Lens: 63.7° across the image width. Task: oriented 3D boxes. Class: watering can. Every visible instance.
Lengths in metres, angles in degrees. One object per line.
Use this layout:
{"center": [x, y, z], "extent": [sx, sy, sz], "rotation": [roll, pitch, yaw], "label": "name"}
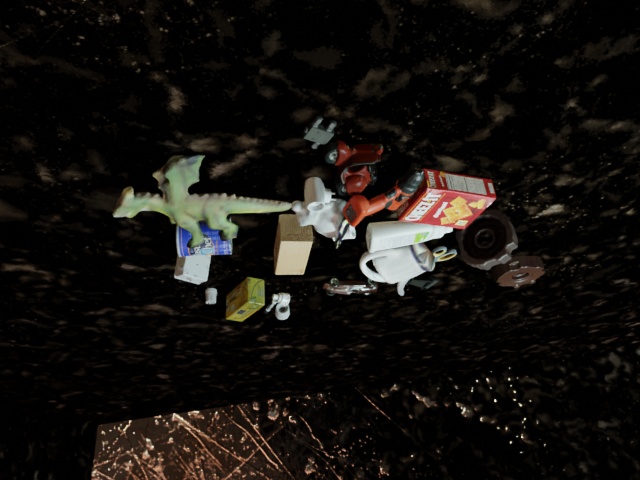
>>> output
{"center": [0.272, 0.090, 1.681], "extent": [0.222, 0.106, 0.343], "rotation": [-23, 146, 25], "label": "watering can"}

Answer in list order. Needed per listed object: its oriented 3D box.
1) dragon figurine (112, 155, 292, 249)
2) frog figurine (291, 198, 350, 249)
{"center": [-0.289, -0.108, 1.244], "extent": [0.410, 0.125, 0.237], "rotation": [-16, 141, -1], "label": "dragon figurine"}
{"center": [0.004, -0.070, 1.384], "extent": [0.160, 0.124, 0.135], "rotation": [29, 161, 11], "label": "frog figurine"}
